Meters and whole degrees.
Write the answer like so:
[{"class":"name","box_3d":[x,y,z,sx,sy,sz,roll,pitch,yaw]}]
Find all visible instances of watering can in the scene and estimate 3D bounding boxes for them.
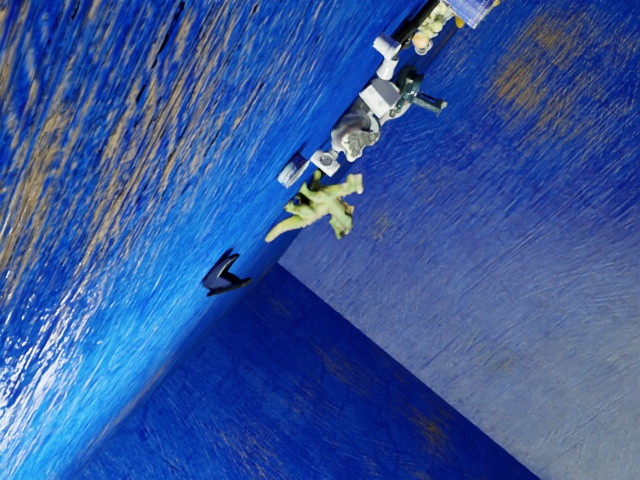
[{"class":"watering can","box_3d":[0.302,-0.553,2.145,0.350,0.104,0.222,-51,179,-11]}]

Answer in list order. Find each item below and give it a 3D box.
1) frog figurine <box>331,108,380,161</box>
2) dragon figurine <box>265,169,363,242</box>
[{"class":"frog figurine","box_3d":[0.083,-0.316,1.470,0.135,0.122,0.163,-60,-149,28]},{"class":"dragon figurine","box_3d":[0.006,-0.093,1.844,0.406,0.242,0.124,-53,-177,17]}]
